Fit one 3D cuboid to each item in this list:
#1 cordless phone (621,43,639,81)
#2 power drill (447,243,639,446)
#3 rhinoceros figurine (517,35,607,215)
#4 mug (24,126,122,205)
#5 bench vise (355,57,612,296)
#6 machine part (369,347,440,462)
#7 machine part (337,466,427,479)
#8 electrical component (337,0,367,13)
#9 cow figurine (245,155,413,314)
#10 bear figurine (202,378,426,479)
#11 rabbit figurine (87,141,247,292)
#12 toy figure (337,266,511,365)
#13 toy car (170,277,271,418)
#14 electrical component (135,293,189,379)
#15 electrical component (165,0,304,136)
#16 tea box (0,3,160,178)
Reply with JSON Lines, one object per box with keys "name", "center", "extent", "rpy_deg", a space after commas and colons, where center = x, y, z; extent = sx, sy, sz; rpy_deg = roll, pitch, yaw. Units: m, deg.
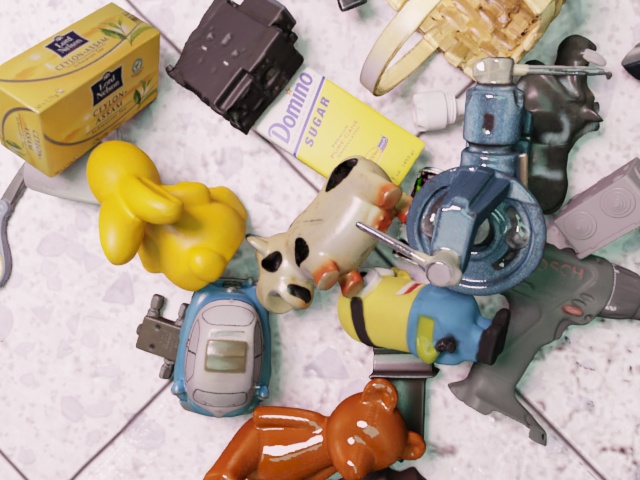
{"name": "cordless phone", "center": [0.388, -0.253, 0.526], "extent": [0.089, 0.146, 0.184], "rpy_deg": [11, 94, -5]}
{"name": "power drill", "center": [0.247, 0.107, 0.576], "extent": [0.232, 0.086, 0.207], "rpy_deg": [24, 96, 4]}
{"name": "rhinoceros figurine", "center": [0.244, -0.123, 0.575], "extent": [0.112, 0.073, 0.190], "rpy_deg": [13, 92, 5]}
{"name": "mug", "center": [-0.258, -0.088, 0.611], "extent": [0.107, 0.081, 0.109], "rpy_deg": [22, 79, -8]}
{"name": "bench vise", "center": [0.134, -0.038, 0.452], "extent": [0.129, 0.240, 0.223], "rpy_deg": [21, 118, 20]}
{"name": "machine part", "center": [0.095, 0.180, 0.608], "extent": [0.084, 0.039, 0.138], "rpy_deg": [1, 89, -1]}
{"name": "machine part", "center": [0.068, 0.342, 0.603], "extent": [0.179, 0.056, 0.179], "rpy_deg": [0, 92, 2]}
{"name": "electrical component", "center": [0.020, -0.308, 0.598], "extent": [0.075, 0.048, 0.119], "rpy_deg": [-23, 90, 4]}
{"name": "cow figurine", "center": [-0.001, -0.002, 0.557], "extent": [0.195, 0.085, 0.127], "rpy_deg": [-52, 48, 15]}
{"name": "bear figurine", "center": [0.001, 0.227, 0.555], "extent": [0.196, 0.132, 0.120], "rpy_deg": [-15, 113, 24]}
{"name": "rabbit figurine", "center": [-0.171, -0.025, 0.550], "extent": [0.122, 0.162, 0.173], "rpy_deg": [-39, 105, 11]}
{"name": "toy figure", "center": [0.098, 0.082, 0.554], "extent": [0.180, 0.082, 0.089], "rpy_deg": [17, 92, 33]}
{"name": "toy car", "center": [-0.099, 0.121, 0.579], "extent": [0.109, 0.103, 0.161], "rpy_deg": [7, 91, -12]}
{"name": "electrical component", "center": [-0.185, 0.114, 0.632], "extent": [0.063, 0.021, 0.094], "rpy_deg": [16, 93, 3]}
{"name": "electrical component", "center": [-0.087, -0.200, 0.582], "extent": [0.115, 0.058, 0.134], "rpy_deg": [39, 94, 28]}
{"name": "tea box", "center": [-0.244, -0.156, 0.553], "extent": [0.068, 0.098, 0.169], "rpy_deg": [34, 55, 4]}
